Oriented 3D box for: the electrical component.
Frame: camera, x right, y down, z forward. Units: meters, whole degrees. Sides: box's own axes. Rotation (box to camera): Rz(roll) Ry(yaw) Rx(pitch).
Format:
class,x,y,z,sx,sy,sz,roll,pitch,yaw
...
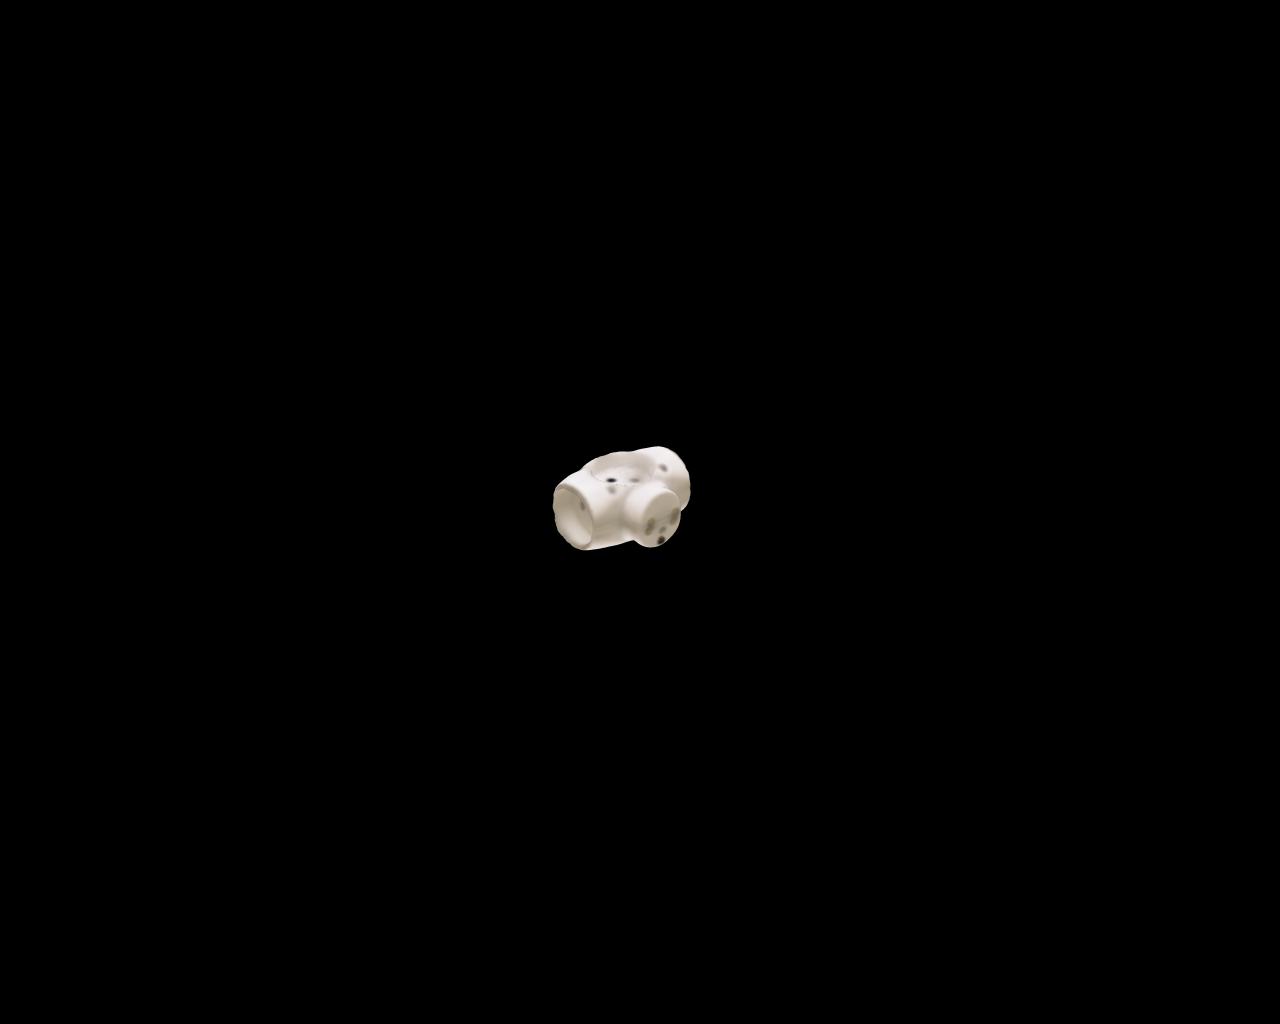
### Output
class,x,y,z,sx,sy,sz,roll,pitch,yaw
electrical component,0.001,-0.003,0.650,0.077,0.044,0.079,-22,37,-33
